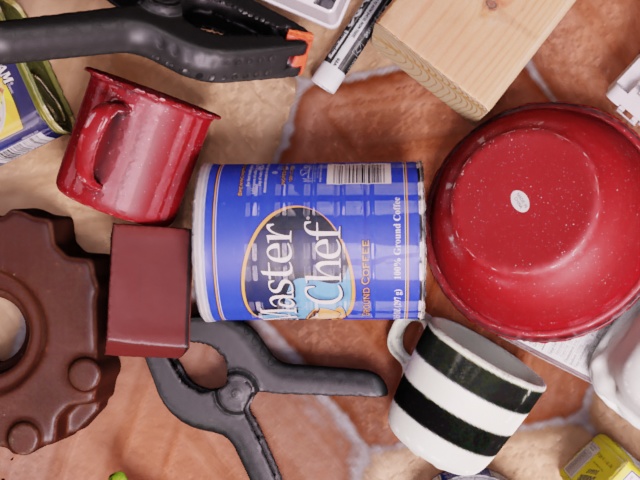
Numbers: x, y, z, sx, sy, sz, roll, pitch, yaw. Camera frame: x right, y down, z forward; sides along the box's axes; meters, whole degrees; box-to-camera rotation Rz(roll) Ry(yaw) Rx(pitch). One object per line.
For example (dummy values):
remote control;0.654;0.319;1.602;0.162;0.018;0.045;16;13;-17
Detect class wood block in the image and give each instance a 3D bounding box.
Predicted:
wood block;0.131;-0.186;0.681;0.091;0.090;0.206;38;92;1

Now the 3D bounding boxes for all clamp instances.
clamp;-0.110;-0.151;0.697;0.209;0.164;0.036;7;132;-15
clamp;-0.053;0.113;0.718;0.171;0.039;0.120;25;84;8

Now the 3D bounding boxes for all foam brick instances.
foam brick;-0.110;0.034;0.682;0.051;0.053;0.078;4;74;-13

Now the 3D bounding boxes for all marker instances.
marker;0.035;-0.154;0.721;0.020;0.020;0.121;34;92;2

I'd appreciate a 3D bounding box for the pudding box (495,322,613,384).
pudding box;0.186;0.049;0.705;0.113;0.039;0.090;27;91;4

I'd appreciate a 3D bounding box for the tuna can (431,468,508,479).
tuna can;0.101;0.195;0.712;0.086;0.033;0.086;0;90;3

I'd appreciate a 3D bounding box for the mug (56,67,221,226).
mug;-0.124;-0.058;0.685;0.093;0.117;0.081;22;96;9

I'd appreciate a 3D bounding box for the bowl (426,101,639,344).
bowl;0.134;-0.018;0.670;0.162;0.055;0.162;-6;76;23

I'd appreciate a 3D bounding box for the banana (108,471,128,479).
banana;-0.052;0.210;0.708;0.197;0.070;0.037;18;52;-3

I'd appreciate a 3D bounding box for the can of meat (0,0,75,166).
can of meat;-0.225;-0.100;0.717;0.084;0.057;0.102;-25;88;5

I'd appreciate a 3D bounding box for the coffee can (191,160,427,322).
coffee can;-0.004;0.001;0.682;0.140;0.103;0.103;-1;90;3

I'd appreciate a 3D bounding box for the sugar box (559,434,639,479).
sugar box;0.236;0.203;0.676;0.176;0.093;0.048;45;93;2
